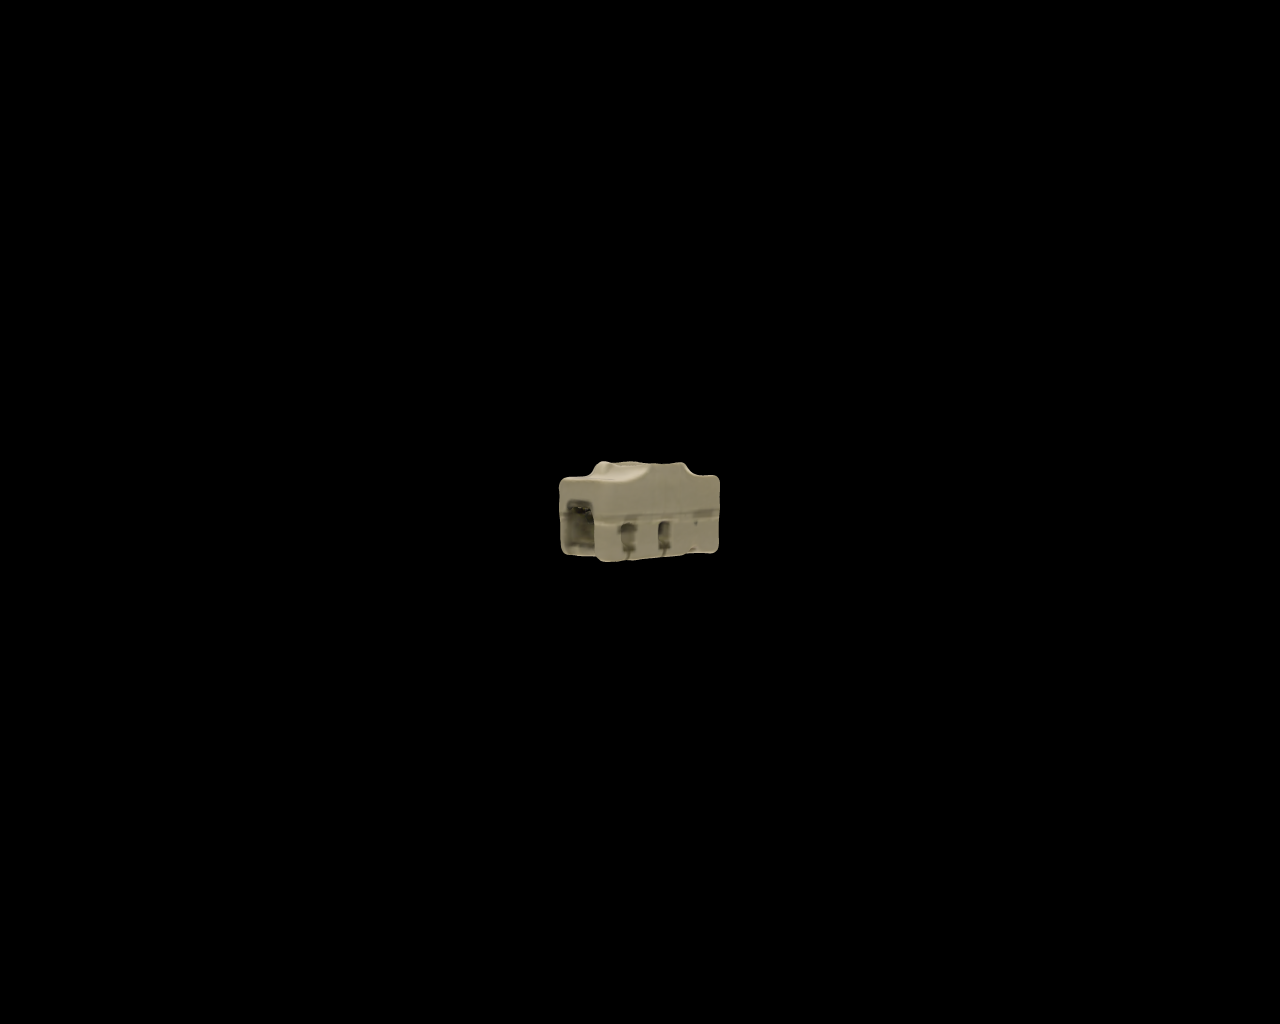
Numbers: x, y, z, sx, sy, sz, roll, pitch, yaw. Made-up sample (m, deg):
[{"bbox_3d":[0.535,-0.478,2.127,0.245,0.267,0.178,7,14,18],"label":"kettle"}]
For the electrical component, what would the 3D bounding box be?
[{"bbox_3d":[0.001,-0.003,0.650,0.089,0.055,0.050,-3,5,-37],"label":"electrical component"}]
